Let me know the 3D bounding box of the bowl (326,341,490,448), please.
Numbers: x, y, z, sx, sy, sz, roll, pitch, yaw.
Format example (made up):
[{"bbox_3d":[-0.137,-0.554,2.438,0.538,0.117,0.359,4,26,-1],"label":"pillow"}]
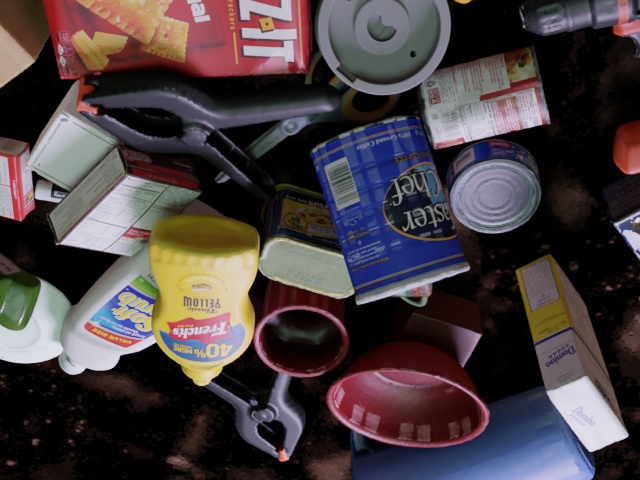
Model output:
[{"bbox_3d":[0.089,0.147,1.063,0.162,0.055,0.162,7,144,5],"label":"bowl"}]

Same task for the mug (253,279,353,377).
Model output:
[{"bbox_3d":[-0.008,0.082,1.062,0.093,0.081,0.117,-37,117,26],"label":"mug"}]

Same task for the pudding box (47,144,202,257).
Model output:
[{"bbox_3d":[-0.176,-0.033,0.962,0.114,0.039,0.089,-40,147,28],"label":"pudding box"}]

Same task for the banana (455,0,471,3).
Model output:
[{"bbox_3d":[0.087,-0.273,0.822,0.069,0.037,0.198,-1,126,4],"label":"banana"}]

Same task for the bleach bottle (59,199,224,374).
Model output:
[{"bbox_3d":[-0.177,0.065,1.072,0.102,0.068,0.251,36,123,-22],"label":"bleach bottle"}]

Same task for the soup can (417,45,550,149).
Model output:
[{"bbox_3d":[0.139,-0.121,0.912,0.102,0.068,0.068,-13,125,13],"label":"soup can"}]

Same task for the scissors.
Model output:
[{"bbox_3d":[-0.006,-0.102,0.967,0.096,0.016,0.202,28,123,-17],"label":"scissors"}]

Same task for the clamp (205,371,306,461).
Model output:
[{"bbox_3d":[-0.054,0.173,1.159,0.120,0.039,0.171,-15,129,21],"label":"clamp"}]

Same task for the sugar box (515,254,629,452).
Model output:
[{"bbox_3d":[0.234,0.103,1.005,0.048,0.176,0.093,-27,121,21],"label":"sugar box"}]

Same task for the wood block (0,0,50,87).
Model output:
[{"bbox_3d":[-0.320,-0.216,0.853,0.090,0.090,0.206,-30,120,24],"label":"wood block"}]

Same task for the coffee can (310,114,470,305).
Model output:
[{"bbox_3d":[0.060,-0.025,0.926,0.103,0.102,0.140,-19,85,16],"label":"coffee can"}]

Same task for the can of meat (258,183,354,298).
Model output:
[{"bbox_3d":[-0.006,0.001,1.001,0.102,0.084,0.057,16,126,-9],"label":"can of meat"}]

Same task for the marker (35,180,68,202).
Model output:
[{"bbox_3d":[-0.211,-0.038,1.023,0.121,0.020,0.020,10,126,-4],"label":"marker"}]

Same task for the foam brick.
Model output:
[{"bbox_3d":[0.118,0.085,1.077,0.078,0.051,0.053,19,125,-10],"label":"foam brick"}]

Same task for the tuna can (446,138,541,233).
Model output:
[{"bbox_3d":[0.160,-0.049,0.986,0.086,0.033,0.086,2,127,2],"label":"tuna can"}]

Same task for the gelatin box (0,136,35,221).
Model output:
[{"bbox_3d":[-0.313,-0.063,0.994,0.089,0.030,0.073,14,127,11],"label":"gelatin box"}]

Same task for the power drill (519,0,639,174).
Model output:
[{"bbox_3d":[0.271,-0.149,0.891,0.184,0.057,0.187,-12,125,12],"label":"power drill"}]

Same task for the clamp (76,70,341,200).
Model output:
[{"bbox_3d":[-0.096,-0.104,0.899,0.209,0.036,0.165,16,145,-25],"label":"clamp"}]

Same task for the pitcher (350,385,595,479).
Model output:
[{"bbox_3d":[0.159,0.236,1.147,0.243,0.145,0.149,-25,145,16],"label":"pitcher"}]

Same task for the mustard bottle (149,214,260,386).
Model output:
[{"bbox_3d":[-0.108,0.065,0.986,0.096,0.058,0.192,3,131,-4],"label":"mustard bottle"}]

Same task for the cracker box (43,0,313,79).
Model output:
[{"bbox_3d":[-0.115,-0.214,0.855,0.213,0.072,0.164,-1,127,3],"label":"cracker box"}]
